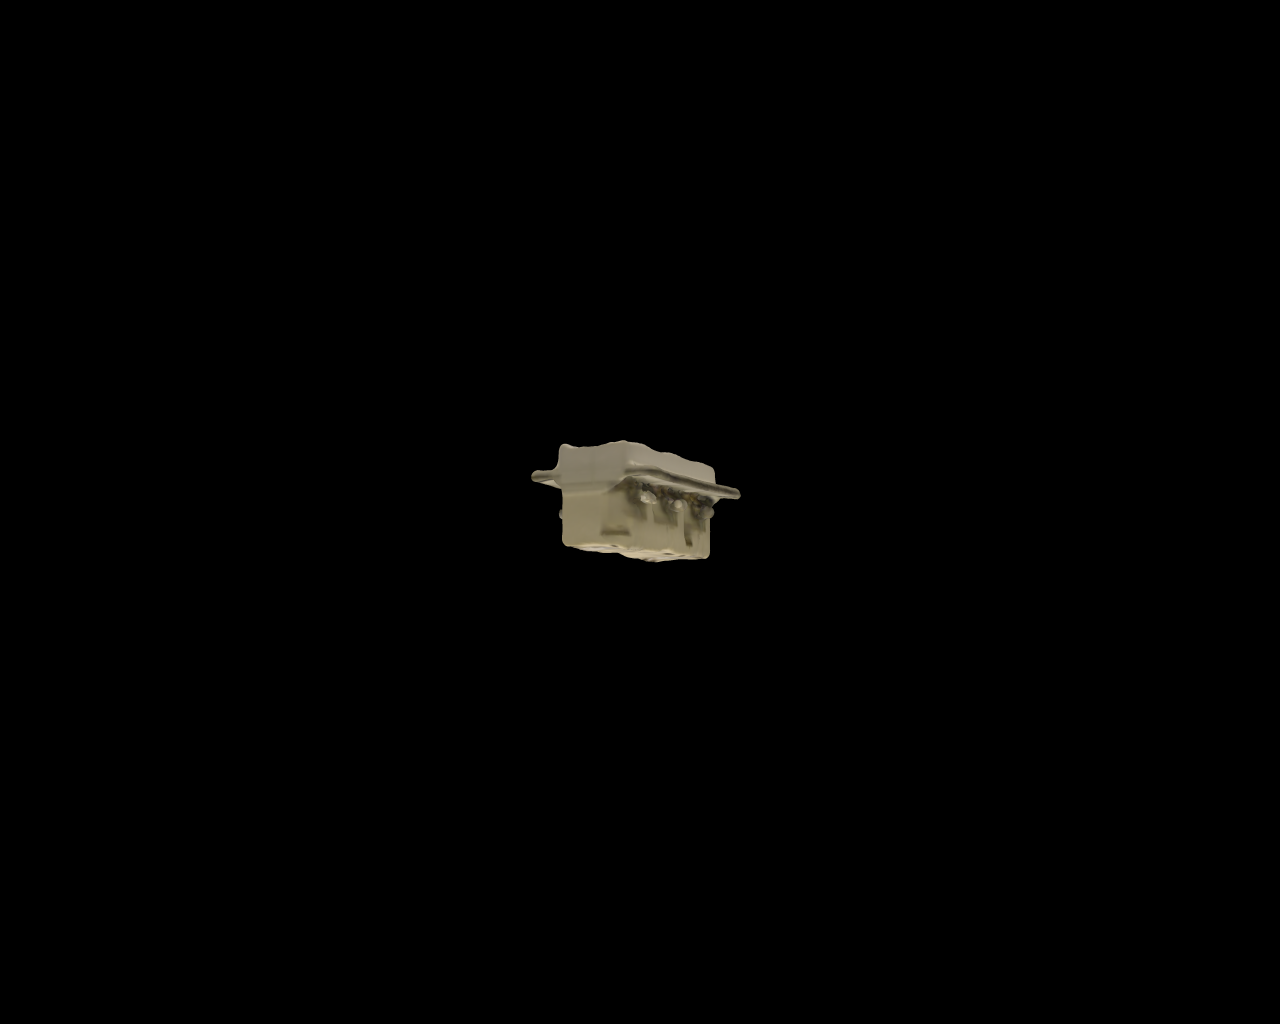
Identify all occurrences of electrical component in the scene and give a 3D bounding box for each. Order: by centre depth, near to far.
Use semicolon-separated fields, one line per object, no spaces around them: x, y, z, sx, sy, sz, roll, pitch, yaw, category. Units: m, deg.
0.001;-0.003;0.650;0.079;0.063;0.121;-4;-8;28;electrical component
